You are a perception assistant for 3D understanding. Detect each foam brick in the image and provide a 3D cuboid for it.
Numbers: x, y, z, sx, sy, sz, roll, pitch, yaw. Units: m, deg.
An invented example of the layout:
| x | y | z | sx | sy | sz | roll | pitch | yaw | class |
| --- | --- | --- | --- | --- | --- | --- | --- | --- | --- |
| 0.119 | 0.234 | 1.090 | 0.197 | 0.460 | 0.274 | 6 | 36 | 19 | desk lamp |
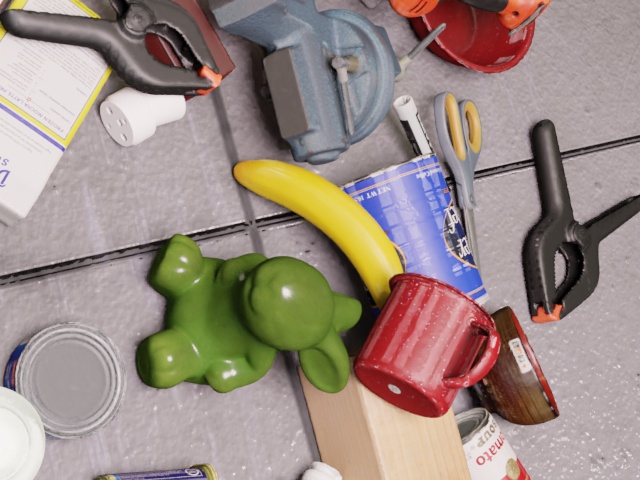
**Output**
| x | y | z | sx | sy | sz | roll | pitch | yaw | class |
| --- | --- | --- | --- | --- | --- | --- | --- | --- | --- |
| -0.118 | -0.157 | 0.890 | 0.052 | 0.051 | 0.078 | -37 | 100 | -33 | foam brick |

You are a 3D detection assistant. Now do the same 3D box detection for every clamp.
| x | y | z | sx | sy | sz | roll | pitch | yaw | class |
| --- | --- | --- | --- | --- | --- | --- | --- | --- | --- |
| 0.254 | -0.013 | 1.110 | 0.164 | 0.036 | 0.209 | 39 | 61 | -19 | clamp |
| -0.148 | -0.176 | 0.825 | 0.171 | 0.039 | 0.120 | 27 | 75 | -27 | clamp |

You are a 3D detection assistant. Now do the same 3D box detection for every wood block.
| x | y | z | sx | sy | sz | roll | pitch | yaw | class |
| --- | --- | --- | --- | --- | --- | --- | --- | --- | --- |
| 0.064 | 0.192 | 0.904 | 0.090 | 0.091 | 0.206 | -13 | 86 | -35 | wood block |

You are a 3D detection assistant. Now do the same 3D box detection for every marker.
| x | y | z | sx | sy | sz | roll | pitch | yaw | class |
| --- | --- | --- | --- | --- | --- | --- | --- | --- | --- |
| 0.098 | -0.084 | 1.008 | 0.020 | 0.020 | 0.121 | -54 | 134 | -30 | marker |

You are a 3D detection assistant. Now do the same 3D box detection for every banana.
| x | y | z | sx | sy | sz | roll | pitch | yaw | class |
| --- | --- | --- | --- | --- | --- | --- | --- | --- | --- |
| 0.009 | -0.008 | 0.897 | 0.198 | 0.070 | 0.037 | 48 | 20 | 7 | banana |

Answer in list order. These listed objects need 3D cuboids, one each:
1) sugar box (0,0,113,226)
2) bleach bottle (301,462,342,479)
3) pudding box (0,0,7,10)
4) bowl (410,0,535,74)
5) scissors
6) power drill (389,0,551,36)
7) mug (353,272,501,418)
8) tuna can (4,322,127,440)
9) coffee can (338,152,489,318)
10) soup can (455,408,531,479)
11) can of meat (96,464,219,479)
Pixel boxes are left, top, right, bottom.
| x | y | z | sx | sy | sz | roll | pitch | yaw | class |
| --- | --- | --- | --- | --- | --- | --- | --- | --- | --- |
| -0.226 | -0.108 | 0.812 | 0.093 | 0.048 | 0.176 | 37 | 65 | -23 | sugar box |
| -0.038 | 0.294 | 0.831 | 0.102 | 0.068 | 0.250 | 42 | 57 | -23 | bleach bottle |
| -0.281 | -0.194 | 0.800 | 0.090 | 0.039 | 0.113 | 36 | 64 | -22 | pudding box |
| 0.141 | -0.237 | 1.077 | 0.161 | 0.055 | 0.162 | 8 | 74 | -32 | bowl |
| 0.151 | -0.054 | 1.062 | 0.096 | 0.016 | 0.202 | -38 | 116 | -54 | scissors |
| 0.119 | -0.273 | 0.992 | 0.187 | 0.057 | 0.184 | 6 | 61 | -34 | power drill |
| 0.086 | 0.085 | 0.820 | 0.093 | 0.117 | 0.081 | 47 | 63 | -36 | mug |
| -0.189 | 0.105 | 0.792 | 0.086 | 0.034 | 0.086 | 8 | 75 | -32 | tuna can |
| 0.079 | 0.005 | 0.950 | 0.102 | 0.103 | 0.140 | -20 | 90 | -35 | coffee can |
| 0.150 | 0.213 | 0.970 | 0.068 | 0.069 | 0.102 | -37 | 99 | -34 | soup can |
| -0.122 | 0.221 | 0.796 | 0.083 | 0.058 | 0.102 | 3 | 77 | -31 | can of meat |
